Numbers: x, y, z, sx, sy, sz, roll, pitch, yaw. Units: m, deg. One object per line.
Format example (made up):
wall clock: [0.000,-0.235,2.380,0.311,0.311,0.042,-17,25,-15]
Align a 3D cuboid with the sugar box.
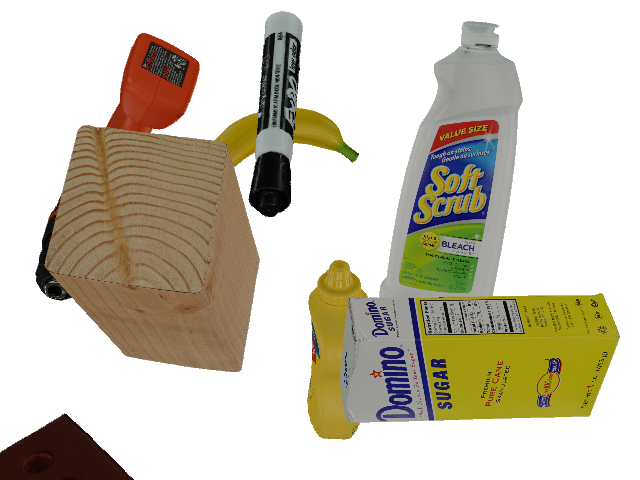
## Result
sugar box: [0.104,0.082,0.728,0.176,0.093,0.048,-3,45,-6]

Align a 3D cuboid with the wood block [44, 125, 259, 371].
wood block: [-0.097,0.015,0.682,0.090,0.091,0.206,8,-18,5]

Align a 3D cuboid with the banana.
banana: [-0.046,-0.108,1.114,0.197,0.037,0.070,-10,50,-39]

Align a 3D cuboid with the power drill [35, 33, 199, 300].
power drill: [-0.169,-0.061,0.863,0.057,0.188,0.184,26,32,-18]

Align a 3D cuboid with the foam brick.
foam brick: [-0.112,0.128,0.481,0.052,0.051,0.078,-31,44,-31]

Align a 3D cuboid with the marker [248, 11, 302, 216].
marker: [-0.020,-0.061,0.503,0.020,0.121,0.020,1,-37,1]

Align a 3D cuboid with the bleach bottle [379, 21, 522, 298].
bleach bottle: [0.114,-0.061,0.917,0.103,0.251,0.068,9,18,13]

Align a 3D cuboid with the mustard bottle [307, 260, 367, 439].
mustard bottle: [0.017,0.099,1.049,0.058,0.192,0.096,3,38,2]
